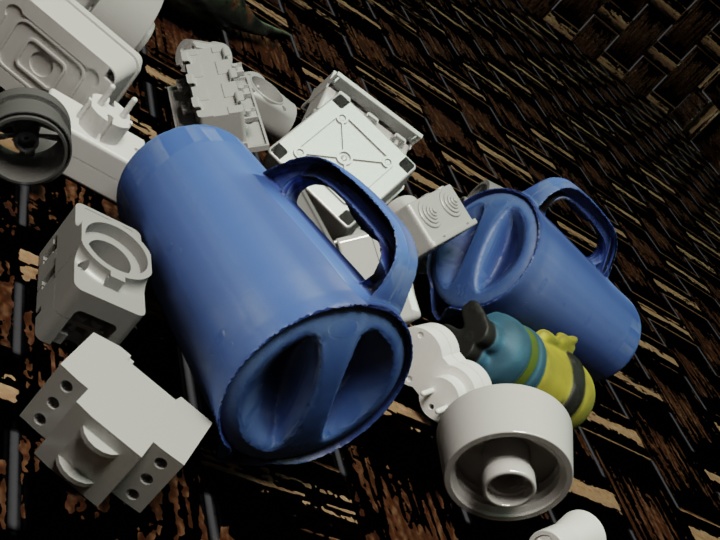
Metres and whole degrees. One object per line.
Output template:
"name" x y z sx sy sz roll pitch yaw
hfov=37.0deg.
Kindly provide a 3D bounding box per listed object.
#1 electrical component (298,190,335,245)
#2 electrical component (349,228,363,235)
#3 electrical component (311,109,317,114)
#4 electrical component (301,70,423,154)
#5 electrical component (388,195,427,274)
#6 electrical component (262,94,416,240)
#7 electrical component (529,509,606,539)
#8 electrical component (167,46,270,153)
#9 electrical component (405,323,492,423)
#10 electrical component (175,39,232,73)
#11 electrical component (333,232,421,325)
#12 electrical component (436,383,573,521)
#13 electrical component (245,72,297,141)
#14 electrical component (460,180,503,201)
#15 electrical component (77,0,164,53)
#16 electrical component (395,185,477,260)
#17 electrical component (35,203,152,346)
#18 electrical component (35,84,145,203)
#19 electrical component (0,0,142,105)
"electrical component" -0.061 -0.013 0.873 0.121 0.079 0.063 61 0 36
"electrical component" 0.000 0.000 0.965 0.057 0.058 0.078 44 23 -5
"electrical component" -0.020 -0.112 1.135 0.100 0.048 0.099 24 29 -36
"electrical component" -0.002 -0.159 1.217 0.121 0.079 0.063 34 53 -19
"electrical component" 0.048 -0.041 1.125 0.079 0.044 0.077 14 37 -47
"electrical component" -0.023 -0.094 1.028 0.109 0.056 0.109 45 60 4
"electrical component" 0.164 0.221 0.865 0.065 0.044 0.044 -1 48 -52
"electrical component" -0.134 -0.152 0.991 0.079 0.063 0.121 -10 42 -10
"electrical component" 0.074 0.105 0.904 0.138 0.052 0.074 50 24 17
"electrical component" -0.161 -0.217 1.107 0.046 0.040 0.040 1 46 -49
"electrical component" 0.012 0.019 0.893 0.061 0.062 0.096 -14 82 -19
"electrical component" 0.113 0.148 0.831 0.108 0.108 0.060 34 31 -20
"electrical component" -0.111 -0.180 1.113 0.077 0.044 0.079 26 28 -33
"electrical component" 0.130 -0.049 1.198 0.060 0.108 0.108 32 25 -10
"electrical component" -0.216 -0.219 0.943 0.060 0.108 0.108 36 23 -30
"electrical component" 0.050 -0.035 1.034 0.100 0.100 0.048 -28 86 -52
"electrical component" -0.170 0.005 0.688 0.050 0.055 0.089 28 27 -31
"electrical component" -0.198 -0.107 0.811 0.083 0.075 0.047 30 26 -28
"electrical component" -0.239 -0.169 0.850 0.113 0.078 0.057 40 26 -6
